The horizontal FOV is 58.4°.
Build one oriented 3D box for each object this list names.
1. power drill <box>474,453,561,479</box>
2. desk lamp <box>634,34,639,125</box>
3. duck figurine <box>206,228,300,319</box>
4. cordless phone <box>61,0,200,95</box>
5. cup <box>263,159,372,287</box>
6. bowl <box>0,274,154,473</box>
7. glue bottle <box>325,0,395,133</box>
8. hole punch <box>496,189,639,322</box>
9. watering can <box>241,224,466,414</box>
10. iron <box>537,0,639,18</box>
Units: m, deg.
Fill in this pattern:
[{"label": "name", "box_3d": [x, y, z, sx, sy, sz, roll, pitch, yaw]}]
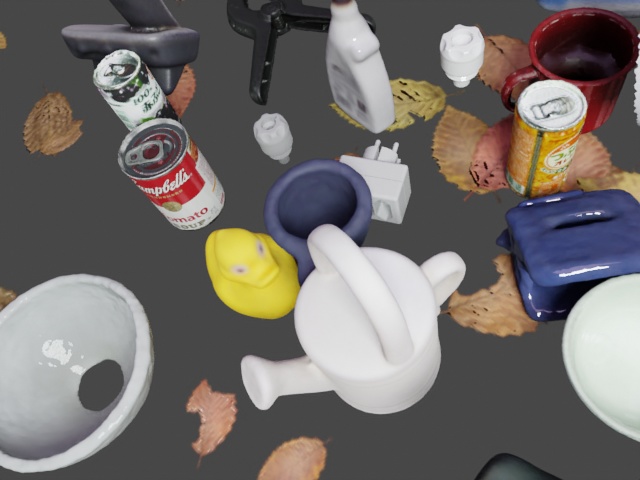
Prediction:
[{"label": "power drill", "box_3d": [0.178, 0.201, 0.292, 0.229, 0.209, 0.076, 28, 72, 24]}, {"label": "desk lamp", "box_3d": [0.321, -0.103, 0.415, 0.202, 0.214, 0.118, 17, 68, 21]}, {"label": "duck figurine", "box_3d": [-0.068, 0.018, 0.514, 0.104, 0.086, 0.077, 36, 76, 26]}, {"label": "cordless phone", "box_3d": [-0.232, -0.258, 0.638, 0.147, 0.185, 0.094, 6, 64, 16]}, {"label": "cup", "box_3d": [0.005, 0.002, 0.501, 0.091, 0.095, 0.118, -1, 63, 13]}, {"label": "bowl", "box_3d": [-0.212, 0.118, 0.500, 0.167, 0.075, 0.167, -5, 62, 10]}, {"label": "glue bottle", "box_3d": [0.032, -0.178, 0.543, 0.037, 0.173, 0.078, -40, 61, -9]}, {"label": "hole punch", "box_3d": [0.205, 0.002, 0.457, 0.108, 0.091, 0.101, -10, 61, 7]}, {"label": "watering can", "box_3d": [0.028, 0.061, 0.407, 0.100, 0.194, 0.173, 30, 73, 25]}, {"label": "iron", "box_3d": [0.328, -0.313, 0.564, 0.257, 0.142, 0.118, 4, 64, 15]}]
